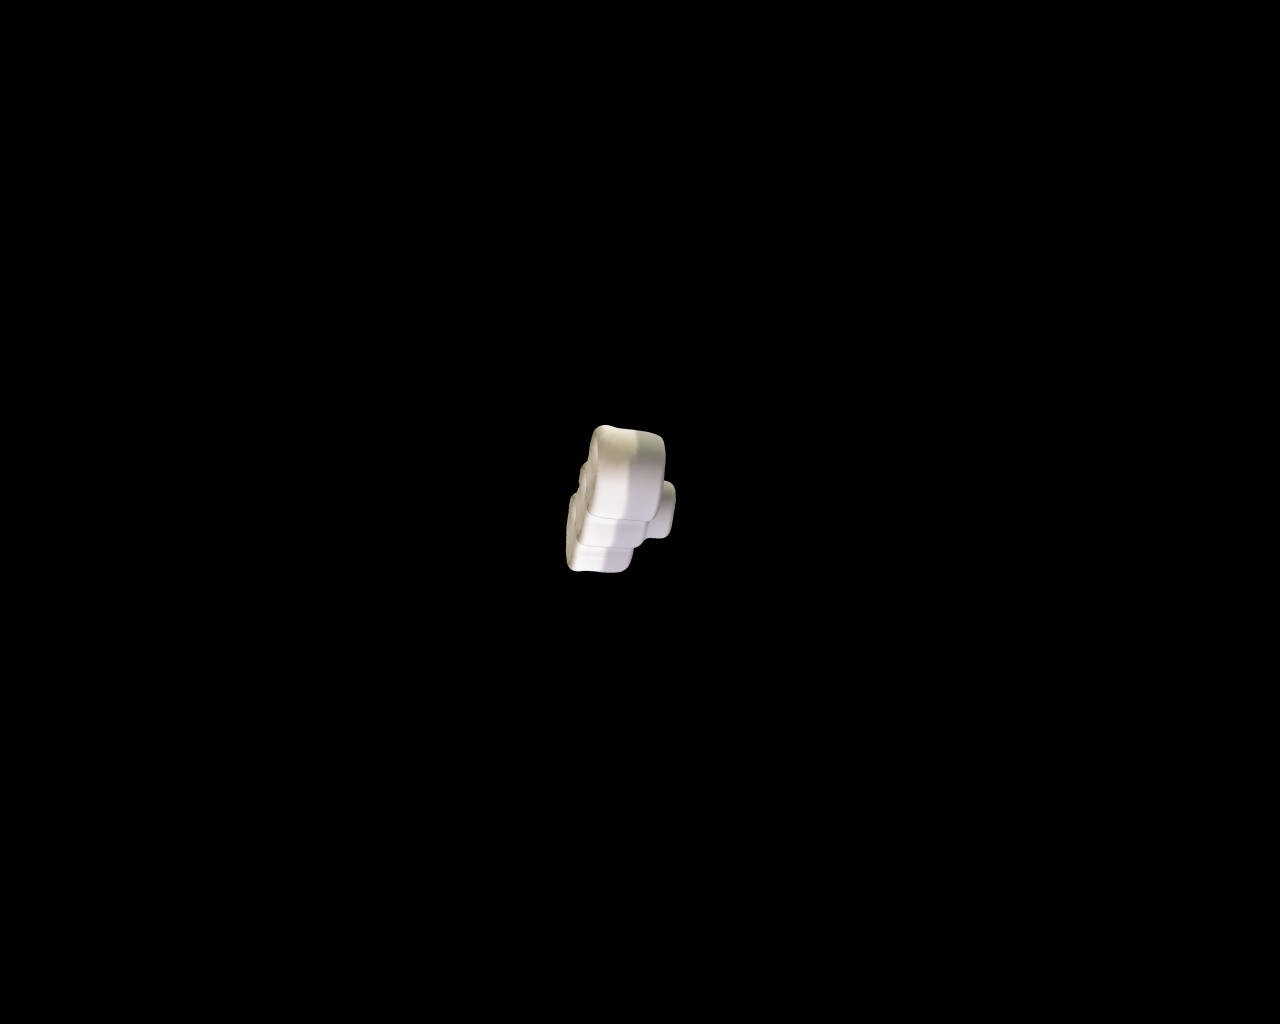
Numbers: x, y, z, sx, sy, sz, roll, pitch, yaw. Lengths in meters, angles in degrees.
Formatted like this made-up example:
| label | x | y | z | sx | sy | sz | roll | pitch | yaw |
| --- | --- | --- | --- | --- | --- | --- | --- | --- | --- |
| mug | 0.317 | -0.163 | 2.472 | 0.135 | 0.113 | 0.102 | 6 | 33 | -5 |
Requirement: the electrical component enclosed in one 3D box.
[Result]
| label | x | y | z | sx | sy | sz | roll | pitch | yaw |
| --- | --- | --- | --- | --- | --- | --- | --- | --- | --- |
| electrical component | 0.001 | -0.003 | 0.650 | 0.074 | 0.052 | 0.138 | 5 | -24 | -10 |
